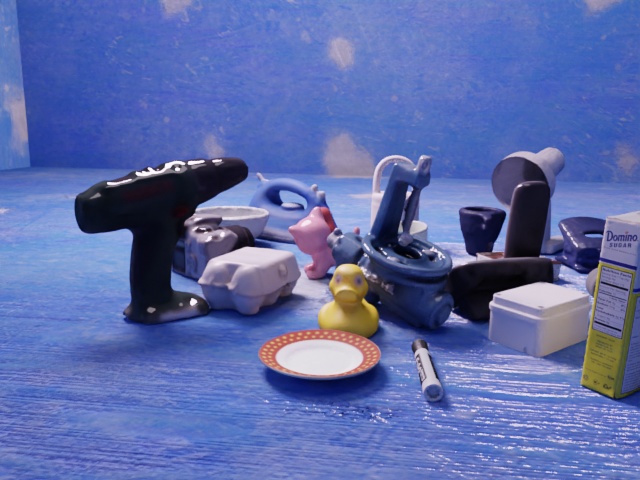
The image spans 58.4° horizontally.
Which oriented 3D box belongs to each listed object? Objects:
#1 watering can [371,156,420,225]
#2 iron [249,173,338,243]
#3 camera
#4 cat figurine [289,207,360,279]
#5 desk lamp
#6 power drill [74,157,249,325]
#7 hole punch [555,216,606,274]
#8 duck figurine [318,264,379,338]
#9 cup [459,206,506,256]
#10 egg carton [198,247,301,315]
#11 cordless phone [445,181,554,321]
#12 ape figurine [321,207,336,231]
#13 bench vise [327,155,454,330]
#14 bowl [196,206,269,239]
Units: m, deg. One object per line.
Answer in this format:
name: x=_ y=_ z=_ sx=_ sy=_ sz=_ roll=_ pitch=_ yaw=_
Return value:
watering can: x=0.158 y=-0.074 z=1.171 sx=0.101 sy=0.194 sz=0.172 roll=-3 pitch=12 yaw=-19
iron: x=-0.055 y=-0.072 z=1.274 sx=0.257 sy=0.141 sz=0.119 roll=9 pitch=14 yaw=34
camera: x=-0.173 y=0.006 z=0.986 sx=0.137 sy=0.101 sz=0.142 roll=-9 pitch=15 yaw=-41
cat figurine: x=0.009 y=0.003 z=0.970 sx=0.128 sy=0.118 sz=0.067 roll=-1 pitch=12 yaw=-8
desk lamp: x=0.446 y=-0.083 z=1.188 sx=0.117 sy=0.213 sz=0.204 roll=12 pitch=16 yaw=42
power drill: x=-0.198 y=-0.003 z=0.760 sx=0.230 sy=0.208 sz=0.075 roll=-7 pitch=14 yaw=-34
hole punch: x=0.504 y=0.008 z=1.057 sx=0.109 sy=0.091 sz=0.101 roll=-1 pitch=12 yaw=-7
duck figurine: x=0.037 y=0.071 z=0.720 sx=0.077 sy=0.086 sz=0.104 roll=2 pitch=12 yaw=7
cup: x=0.322 y=-0.014 z=1.137 sx=0.091 sy=0.095 sz=0.118 roll=2 pitch=12 yaw=4
egg carton: x=-0.097 y=0.056 z=0.827 sx=0.107 sy=0.069 sz=0.151 roll=6 pitch=13 yaw=23
cordless phone: x=0.246 y=0.011 z=0.783 sx=0.148 sy=0.185 sz=0.094 roll=-2 pitch=12 yaw=-16
ape figurine: x=0.003 y=-0.021 z=1.152 sx=0.076 sy=0.092 sz=0.078 roll=1 pitch=12 yaw=-1
bench vise: x=0.082 y=-0.004 z=0.760 sx=0.206 sy=0.220 sz=0.122 roll=7 pitch=13 yaw=29
bowl: x=-0.189 y=-0.024 z=1.196 sx=0.167 sy=0.075 sz=0.167 roll=1 pitch=12 yaw=0
